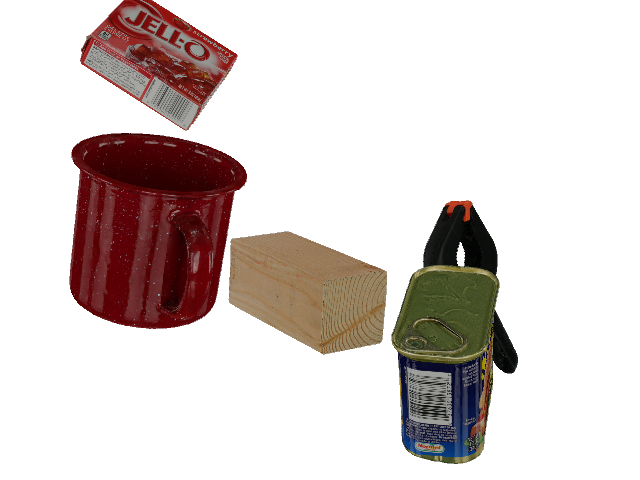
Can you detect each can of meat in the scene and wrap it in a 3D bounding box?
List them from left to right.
[{"bbox_3d":[0.081,0.077,0.674,0.057,0.084,0.102,4,30,14],"label":"can of meat"}]

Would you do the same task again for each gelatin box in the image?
[{"bbox_3d":[-0.111,-0.127,0.742,0.089,0.073,0.030,33,-49,-6],"label":"gelatin box"}]

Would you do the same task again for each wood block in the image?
[{"bbox_3d":[-0.020,0.058,1.289,0.090,0.090,0.206,-7,18,-35],"label":"wood block"}]

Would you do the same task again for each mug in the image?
[{"bbox_3d":[-0.085,0.000,0.569,0.093,0.081,0.117,-3,26,-32],"label":"mug"}]

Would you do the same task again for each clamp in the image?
[{"bbox_3d":[0.122,0.053,0.967,0.120,0.171,0.039,-16,6,-40],"label":"clamp"}]
